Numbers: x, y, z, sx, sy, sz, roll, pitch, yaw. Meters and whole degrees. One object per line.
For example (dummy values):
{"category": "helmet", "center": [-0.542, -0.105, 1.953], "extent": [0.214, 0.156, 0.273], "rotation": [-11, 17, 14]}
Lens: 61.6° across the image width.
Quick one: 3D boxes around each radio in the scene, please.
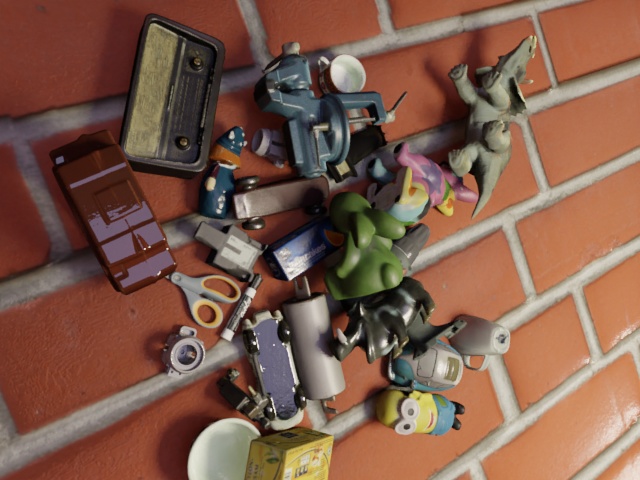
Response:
{"category": "radio", "center": [-0.229, -0.213, 0.833], "extent": [0.131, 0.073, 0.229], "rotation": [12, 82, -25]}

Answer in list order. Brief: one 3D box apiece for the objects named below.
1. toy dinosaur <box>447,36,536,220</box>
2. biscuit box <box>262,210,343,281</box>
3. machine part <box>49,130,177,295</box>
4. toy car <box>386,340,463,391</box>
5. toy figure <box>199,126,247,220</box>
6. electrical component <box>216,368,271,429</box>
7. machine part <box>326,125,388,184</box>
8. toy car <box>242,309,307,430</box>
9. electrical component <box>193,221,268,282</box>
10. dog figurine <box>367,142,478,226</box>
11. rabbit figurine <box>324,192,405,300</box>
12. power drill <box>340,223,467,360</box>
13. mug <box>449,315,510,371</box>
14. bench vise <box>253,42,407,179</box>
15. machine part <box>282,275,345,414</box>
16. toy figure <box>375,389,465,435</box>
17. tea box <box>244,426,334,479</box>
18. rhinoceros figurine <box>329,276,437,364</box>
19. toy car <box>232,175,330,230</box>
{"category": "toy dinosaur", "center": [0.334, -0.209, 1.059], "extent": [0.192, 0.131, 0.404], "rotation": [23, 75, -48]}
{"category": "biscuit box", "center": [-0.002, -0.003, 0.941], "extent": [0.203, 0.059, 0.062], "rotation": [-32, 102, -24]}
{"category": "machine part", "center": [-0.275, -0.029, 0.721], "extent": [0.087, 0.201, 0.201], "rotation": [-28, 92, -18]}
{"category": "toy car", "center": [0.212, 0.238, 1.012], "extent": [0.161, 0.103, 0.109], "rotation": [20, 79, -22]}
{"category": "toy figure", "center": [-0.159, -0.112, 0.869], "extent": [0.058, 0.064, 0.154], "rotation": [13, 82, -9]}
{"category": "electrical component", "center": [-0.119, 0.247, 0.852], "extent": [0.045, 0.102, 0.078], "rotation": [-50, 131, -13]}
{"category": "machine part", "center": [0.065, -0.166, 0.999], "extent": [0.139, 0.039, 0.084], "rotation": [-38, 95, -21]}
{"category": "toy car", "center": [-0.077, 0.214, 0.895], "extent": [0.073, 0.056, 0.201], "rotation": [-14, 92, -20]}
{"category": "electrical component", "center": [-0.152, 0.014, 0.872], "extent": [0.119, 0.048, 0.075], "rotation": [28, 75, -22]}
{"category": "dog figurine", "center": [0.203, -0.082, 1.016], "extent": [0.219, 0.108, 0.191], "rotation": [22, 54, -28]}
{"category": "rabbit figurine", "center": [0.060, 0.002, 0.868], "extent": [0.121, 0.159, 0.170], "rotation": [-20, 90, -18]}
{"category": "power drill", "center": [0.168, 0.096, 0.973], "extent": [0.232, 0.086, 0.207], "rotation": [-33, 76, -17]}
{"category": "mug", "center": [0.318, 0.204, 1.063], "extent": [0.081, 0.107, 0.109], "rotation": [19, 77, -23]}
{"category": "bench vise", "center": [0.016, -0.220, 0.899], "extent": [0.241, 0.129, 0.223], "rotation": [-11, 80, -25]}
{"category": "machine part", "center": [-0.011, 0.179, 0.917], "extent": [0.079, 0.079, 0.243], "rotation": [-15, 95, -27]}
{"category": "toy figure", "center": [0.186, 0.324, 1.006], "extent": [0.180, 0.089, 0.082], "rotation": [13, 69, -34]}
{"category": "tea box", "center": [-0.047, 0.358, 0.846], "extent": [0.169, 0.068, 0.098], "rotation": [28, 70, -63]}
{"category": "rhinoceros figurine", "center": [0.102, 0.134, 0.880], "extent": [0.190, 0.073, 0.112], "rotation": [-38, 72, -12]}
{"category": "toy car", "center": [-0.066, -0.074, 0.907], "extent": [0.202, 0.053, 0.089], "rotation": [-17, 108, -38]}
